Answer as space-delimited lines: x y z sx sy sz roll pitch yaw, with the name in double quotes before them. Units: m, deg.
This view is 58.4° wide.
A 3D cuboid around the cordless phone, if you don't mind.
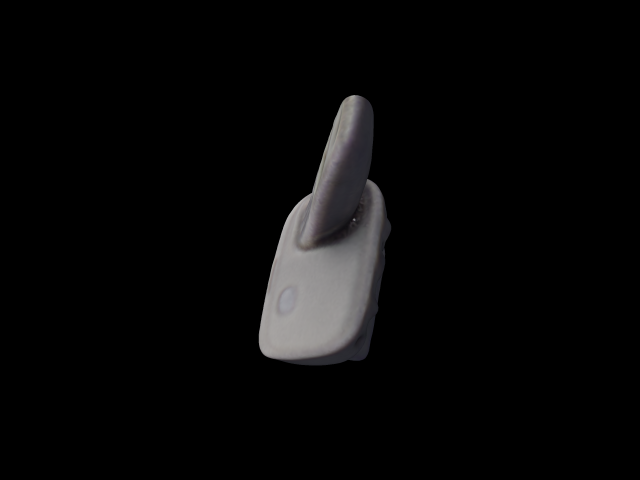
"cordless phone" 0.004 0.001 0.400 0.094 0.185 0.147 6 63 4
